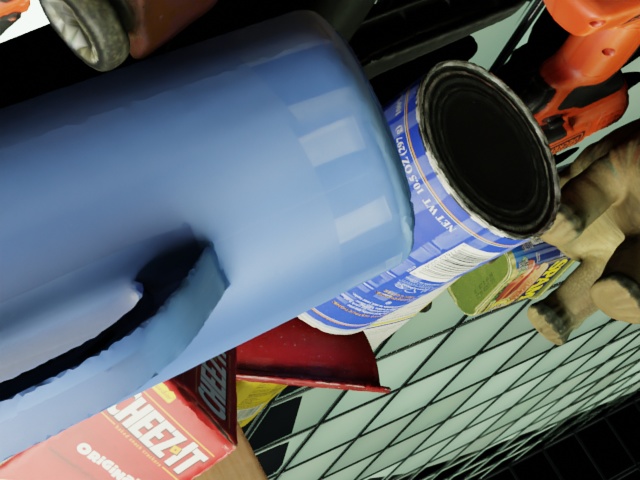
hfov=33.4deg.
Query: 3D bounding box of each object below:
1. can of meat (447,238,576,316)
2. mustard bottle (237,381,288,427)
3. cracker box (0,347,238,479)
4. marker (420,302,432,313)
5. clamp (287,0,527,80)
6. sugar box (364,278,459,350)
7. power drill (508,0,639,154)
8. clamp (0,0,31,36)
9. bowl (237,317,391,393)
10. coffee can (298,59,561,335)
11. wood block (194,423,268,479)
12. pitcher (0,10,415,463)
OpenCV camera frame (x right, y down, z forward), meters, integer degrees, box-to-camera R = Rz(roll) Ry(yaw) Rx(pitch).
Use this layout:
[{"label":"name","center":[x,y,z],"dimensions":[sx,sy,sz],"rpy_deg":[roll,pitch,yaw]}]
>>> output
[{"label":"can of meat","center":[0.172,0.021,0.964],"dimensions":[0.083,0.057,0.102],"rpy_deg":[-14,154,-31]},{"label":"mustard bottle","center":[-0.033,0.079,0.810],"dimensions":[0.192,0.058,0.096],"rpy_deg":[-43,157,31]},{"label":"cracker box","center":[-0.142,0.096,0.552],"dimensions":[0.214,0.164,0.072],"rpy_deg":[-35,115,13]},{"label":"marker","center":[0.095,0.039,0.951],"dimensions":[0.020,0.020,0.121],"rpy_deg":[-27,160,-10]},{"label":"clamp","center":[-0.004,-0.087,0.490],"dimensions":[0.210,0.036,0.164],"rpy_deg":[-33,162,9]},{"label":"sugar box","center":[0.054,0.038,0.858],"dimensions":[0.093,0.048,0.176],"rpy_deg":[-6,152,-48]},{"label":"power drill","center":[0.135,-0.100,0.630],"dimensions":[0.184,0.057,0.188],"rpy_deg":[-26,162,-23]},{"label":"clamp","center":[-0.177,-0.050,0.339],"dimensions":[0.171,0.039,0.120],"rpy_deg":[-20,160,-29]},{"label":"bowl","center":[-0.034,0.062,0.665],"dimensions":[0.162,0.055,0.162],"rpy_deg":[4,172,0]},{"label":"coffee can","center":[0.044,-0.019,0.585],"dimensions":[0.102,0.103,0.141],"rpy_deg":[-9,163,-45]},{"label":"wood block","center":[-0.097,0.178,0.738],"dimensions":[0.090,0.206,0.091],"rpy_deg":[-14,154,-39]},{"label":"pitcher","center":[-0.089,0.008,0.401],"dimensions":[0.242,0.149,0.145],"rpy_deg":[-23,162,-4]}]
